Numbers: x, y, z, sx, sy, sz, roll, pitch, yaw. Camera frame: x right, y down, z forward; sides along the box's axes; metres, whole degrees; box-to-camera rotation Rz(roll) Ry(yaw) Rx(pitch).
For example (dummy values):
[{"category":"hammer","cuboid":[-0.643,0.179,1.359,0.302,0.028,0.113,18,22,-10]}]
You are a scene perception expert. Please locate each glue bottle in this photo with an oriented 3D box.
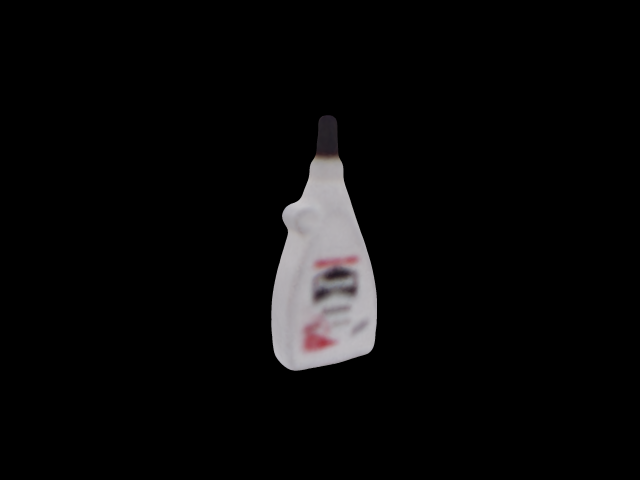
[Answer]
[{"category":"glue bottle","cuboid":[0.004,0.001,0.400,0.078,0.173,0.037,-8,16,-31]}]
